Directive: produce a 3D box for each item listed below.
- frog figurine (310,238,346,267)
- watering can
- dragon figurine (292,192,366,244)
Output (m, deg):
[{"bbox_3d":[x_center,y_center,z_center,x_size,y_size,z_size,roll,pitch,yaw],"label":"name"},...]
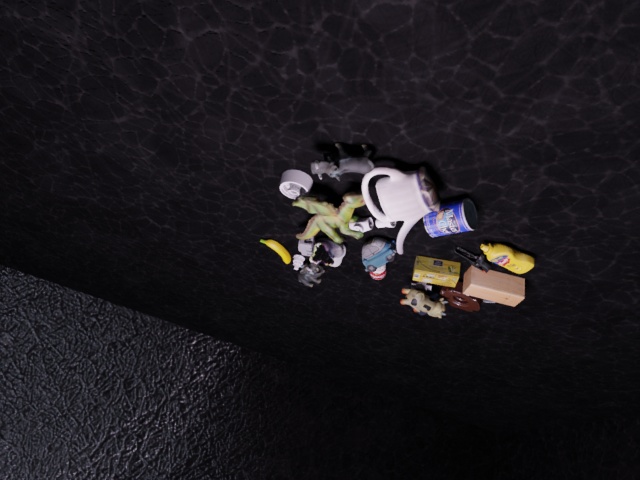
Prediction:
[{"bbox_3d":[0.045,0.047,2.040,0.136,0.123,0.160,-18,174,31],"label":"frog figurine"},{"bbox_3d":[0.268,-0.101,1.599,0.223,0.106,0.341,-14,126,27],"label":"watering can"},{"bbox_3d":[0.005,-0.089,1.771,0.407,0.125,0.239,-13,140,36],"label":"dragon figurine"}]
